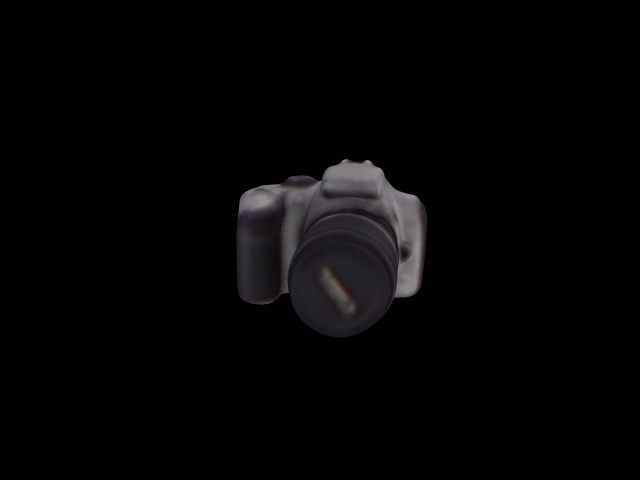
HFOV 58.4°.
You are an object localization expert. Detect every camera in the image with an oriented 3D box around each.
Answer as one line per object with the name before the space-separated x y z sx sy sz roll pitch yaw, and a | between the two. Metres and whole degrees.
camera | 0.004 0.001 0.400 0.143 0.101 0.137 2 18 7
